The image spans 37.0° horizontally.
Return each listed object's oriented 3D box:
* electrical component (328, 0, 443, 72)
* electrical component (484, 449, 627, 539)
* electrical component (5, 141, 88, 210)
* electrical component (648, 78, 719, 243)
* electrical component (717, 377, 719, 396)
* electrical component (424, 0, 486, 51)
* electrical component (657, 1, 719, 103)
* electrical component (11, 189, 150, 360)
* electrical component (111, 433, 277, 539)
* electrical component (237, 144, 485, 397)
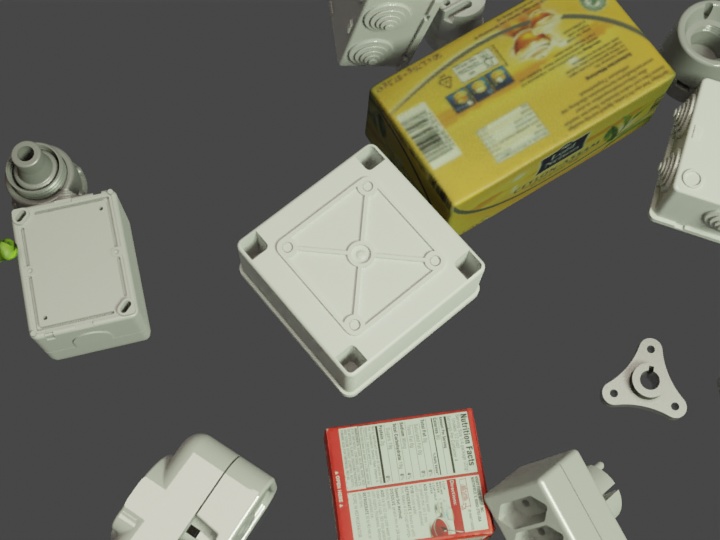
[{"bbox_3d":[0.012,-0.187,0.692,0.048,0.099,0.099,-2,70,-16],"label":"electrical component"},{"bbox_3d":[0.121,0.134,0.606,0.077,0.047,0.065,-26,86,-43],"label":"electrical component"},{"bbox_3d":[-0.197,-0.058,0.660,0.048,0.062,0.048,0,71,-1],"label":"electrical component"},{"bbox_3d":[0.241,-0.065,0.680,0.100,0.048,0.099,19,71,5],"label":"electrical component"},{"bbox_3d":[0.246,0.080,0.632,0.055,0.048,0.066,-6,71,5],"label":"electrical component"},{"bbox_3d":[0.064,-0.170,0.714,0.040,0.046,0.040,0,71,-1],"label":"electrical component"},{"bbox_3d":[0.227,-0.144,0.708,0.055,0.047,0.055,0,71,-1],"label":"electrical component"},{"bbox_3d":[-0.166,-0.001,0.641,0.062,0.061,0.096,-13,71,-6],"label":"electrical component"},{"bbox_3d":[-0.097,0.142,0.596,0.059,0.053,0.095,32,73,9],"label":"electrical component"},{"bbox_3d":[0.000,0.000,0.647,0.109,0.056,0.108,-38,76,-13],"label":"electrical component"}]
